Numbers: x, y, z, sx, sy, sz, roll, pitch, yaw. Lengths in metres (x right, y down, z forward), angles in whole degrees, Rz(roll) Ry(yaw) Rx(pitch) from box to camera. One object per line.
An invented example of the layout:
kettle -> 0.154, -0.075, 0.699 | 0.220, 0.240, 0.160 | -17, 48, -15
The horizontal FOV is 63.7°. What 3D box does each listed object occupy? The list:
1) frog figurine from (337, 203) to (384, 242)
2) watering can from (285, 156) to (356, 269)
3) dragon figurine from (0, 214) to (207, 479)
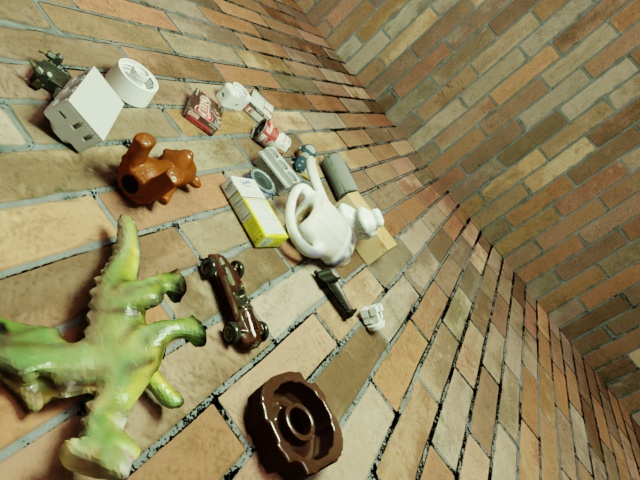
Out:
frog figurine -> 0.099, -0.053, 1.453 | 0.136, 0.157, 0.125 | 44, 24, -14
watering can -> 0.004, -0.067, 1.339 | 0.221, 0.103, 0.356 | 47, 32, -25
dragon figurine -> -0.296, 0.113, 0.668 | 0.243, 0.120, 0.417 | 3, 42, -47
